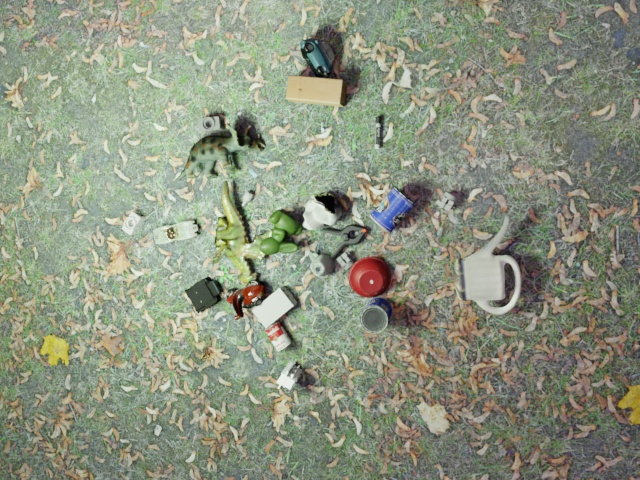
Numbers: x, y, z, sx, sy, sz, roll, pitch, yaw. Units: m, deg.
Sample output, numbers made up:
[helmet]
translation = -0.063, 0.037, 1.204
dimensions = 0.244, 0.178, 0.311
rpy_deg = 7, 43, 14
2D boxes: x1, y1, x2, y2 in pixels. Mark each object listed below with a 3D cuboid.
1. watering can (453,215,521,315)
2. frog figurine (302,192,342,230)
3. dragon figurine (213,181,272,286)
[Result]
[watering can]
translation = 0.578, 0.090, 1.795
dimensions = 0.224, 0.104, 0.346
rpy_deg = -4, 94, 15
[frog figurine]
translation = 0.006, -0.098, 1.949
dimensions = 0.137, 0.125, 0.156
rpy_deg = 27, 137, 3
[dragon figurine]
translation = -0.296, -0.015, 2.033
dimensions = 0.243, 0.123, 0.408
rpy_deg = 8, 97, -4
